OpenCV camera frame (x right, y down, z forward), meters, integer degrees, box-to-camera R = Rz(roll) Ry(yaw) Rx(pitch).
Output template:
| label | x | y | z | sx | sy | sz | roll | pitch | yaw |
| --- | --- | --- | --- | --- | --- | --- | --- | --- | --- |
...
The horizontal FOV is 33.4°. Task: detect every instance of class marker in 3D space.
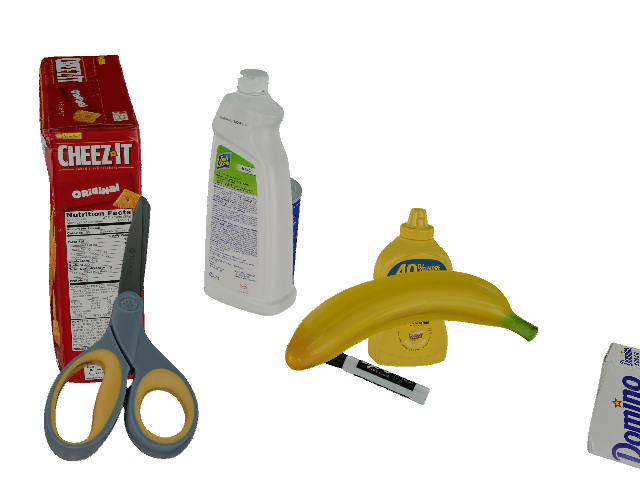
| label | x | y | z | sx | sy | sz | roll | pitch | yaw |
| --- | --- | --- | --- | --- | --- | --- | --- | --- | --- |
| marker | 0.055 | 0.140 | 1.114 | 0.121 | 0.020 | 0.020 | 22 | 4 | 9 |

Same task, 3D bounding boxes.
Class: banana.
| label | x | y | z | sx | sy | sz | roll | pitch | yaw |
| --- | --- | --- | --- | --- | --- | --- | --- | --- | --- |
| banana | 0.059 | 0.052 | 0.760 | 0.197 | 0.037 | 0.070 | -6 | 32 | -22 |

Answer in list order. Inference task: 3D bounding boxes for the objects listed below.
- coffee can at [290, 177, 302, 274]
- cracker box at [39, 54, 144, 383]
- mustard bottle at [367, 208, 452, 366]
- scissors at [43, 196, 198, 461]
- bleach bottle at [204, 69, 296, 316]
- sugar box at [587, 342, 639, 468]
| label | x | y | z | sx | sy | sz | roll | pitch | yaw |
| --- | --- | --- | --- | --- | --- | --- | --- | --- | --- |
| coffee can | -0.080 | -0.007 | 1.391 | 0.103 | 0.140 | 0.103 | 4 | 27 | -2 |
| cracker box | -0.182 | -0.020 | 0.844 | 0.072 | 0.214 | 0.164 | -4 | 28 | -15 |
| mustard bottle | 0.112 | 0.055 | 1.297 | 0.096 | 0.192 | 0.058 | 0 | 14 | -13 |
| scissors | -0.103 | 0.055 | 0.660 | 0.096 | 0.201 | 0.016 | 20 | -43 | 0 |
| bleach bottle | -0.069 | -0.052 | 1.119 | 0.103 | 0.251 | 0.068 | 16 | 26 | 25 |
| sugar box | 0.313 | 0.153 | 0.869 | 0.176 | 0.093 | 0.048 | 13 | 24 | 20 |
